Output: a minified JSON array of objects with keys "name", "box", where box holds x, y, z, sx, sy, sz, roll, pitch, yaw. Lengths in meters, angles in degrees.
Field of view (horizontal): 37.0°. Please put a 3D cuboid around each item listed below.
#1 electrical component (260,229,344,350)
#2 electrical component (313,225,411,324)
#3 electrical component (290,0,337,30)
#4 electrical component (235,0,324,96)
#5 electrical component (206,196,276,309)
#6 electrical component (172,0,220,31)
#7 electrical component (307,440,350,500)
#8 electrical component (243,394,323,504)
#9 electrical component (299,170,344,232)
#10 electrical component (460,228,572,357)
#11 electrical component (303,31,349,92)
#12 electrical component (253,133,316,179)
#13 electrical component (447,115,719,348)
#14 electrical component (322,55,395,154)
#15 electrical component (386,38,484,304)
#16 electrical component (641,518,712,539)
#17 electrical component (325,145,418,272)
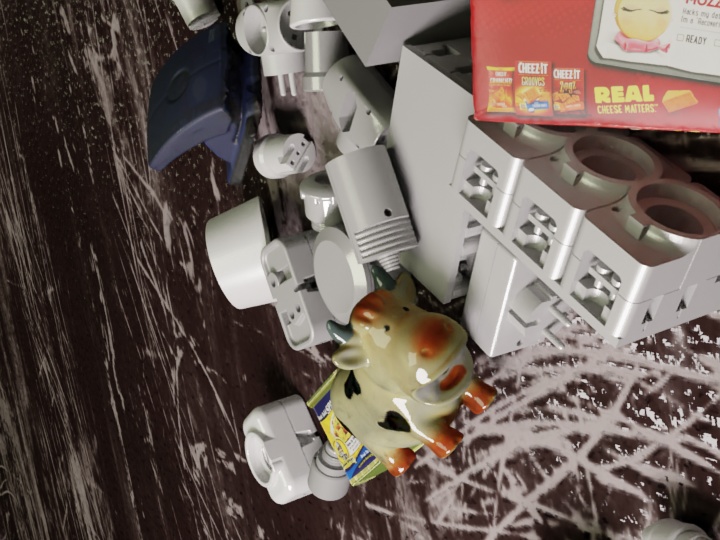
[{"name":"electrical component","box":[-0.039,0.015,0.935,0.054,0.059,0.095,-31,77,59]},{"name":"electrical component","box":[0.000,0.000,0.872,0.080,0.051,0.080,31,129,49]},{"name":"electrical component","box":[-0.037,-0.225,0.843,0.044,0.044,0.065,1,100,58]},{"name":"electrical component","box":[-0.066,-0.185,0.903,0.077,0.044,0.079,13,115,56]},{"name":"electrical component","box":[-0.102,-0.014,1.006,0.099,0.064,0.099,-19,-90,-80]},{"name":"electrical component","box":[-0.159,-0.258,1.029,0.040,0.040,0.046,-36,78,58]},{"name":"electrical component","box":[-0.025,0.180,1.004,0.040,0.040,0.078,50,141,36]},{"name":"electrical component","box":[-0.075,0.179,1.067,0.095,0.059,0.053,65,148,16]},{"name":"electrical component","box":[-0.025,-0.049,0.899,0.048,0.048,0.062,36,139,47]},{"name":"electrical component","box":[0.111,0.021,0.701,0.075,0.047,0.083,48,141,42]},{"name":"electrical component","box":[-0.026,-0.165,0.853,0.040,0.040,0.046,15,110,56]},{"name":"electrical component","box":[-0.066,-0.101,0.947,0.046,0.040,0.040,2,105,54]},{"name":"electrical component","box":[0.132,-0.037,0.600,0.150,0.089,0.061,48,140,38]},{"name":"electrical component","box":[0.004,-0.110,0.823,0.077,0.043,0.079,55,144,30]},{"name":"electrical component","box":[0.067,-0.068,0.721,0.089,0.062,0.150,45,139,40]},{"name":"electrical component","box":[0.195,0.167,0.637,0.061,0.035,0.035,163,91,-71]},{"name":"electrical component","box":[0.010,-0.038,0.721,0.043,0.043,0.081,-26,81,59]}]
